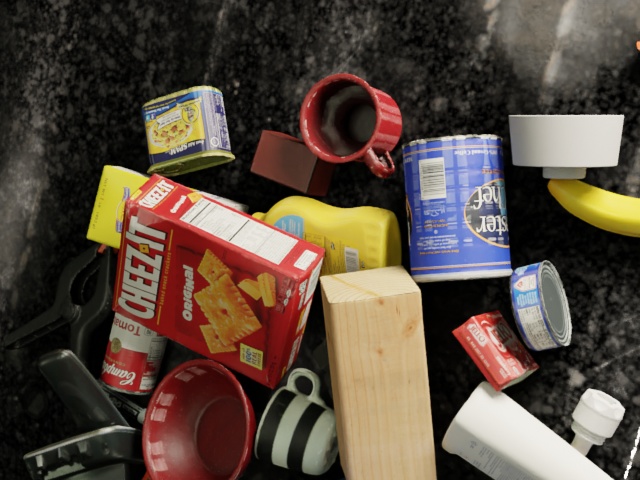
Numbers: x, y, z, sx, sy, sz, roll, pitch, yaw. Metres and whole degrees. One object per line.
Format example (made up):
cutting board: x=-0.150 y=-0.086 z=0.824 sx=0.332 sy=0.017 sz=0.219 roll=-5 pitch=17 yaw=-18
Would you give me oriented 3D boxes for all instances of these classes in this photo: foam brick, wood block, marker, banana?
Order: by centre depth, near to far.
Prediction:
banana: x=0.319 y=-0.034 z=1.029 sx=0.198 sy=0.037 sz=0.069 roll=-4 pitch=72 yaw=25
wood block: x=0.058 y=0.142 z=1.078 sx=0.090 sy=0.091 sz=0.206 roll=-8 pitch=106 yaw=-4
foam brick: x=-0.029 y=-0.085 z=1.186 sx=0.078 sy=0.052 sz=0.051 roll=23 pitch=100 yaw=24
marker: x=-0.252 y=0.193 z=1.312 sx=0.121 sy=0.020 sz=0.020 roll=27 pitch=102 yaw=23

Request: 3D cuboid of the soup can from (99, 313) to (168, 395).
soup can: x=-0.218 y=0.125 z=1.270 sx=0.069 sy=0.068 sz=0.102 roll=18 pitch=97 yaw=25

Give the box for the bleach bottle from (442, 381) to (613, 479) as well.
bleach bottle: x=0.241 y=0.243 z=1.041 sx=0.251 sy=0.102 sz=0.068 roll=35 pitch=68 yaw=15

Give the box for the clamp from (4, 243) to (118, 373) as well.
clamp: x=-0.296 y=0.099 z=1.318 sx=0.165 sy=0.036 sz=0.210 roll=42 pitch=103 yaw=30

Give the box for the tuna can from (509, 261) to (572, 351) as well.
tuna can: x=0.217 y=0.065 z=1.049 sx=0.034 sy=0.086 sz=0.086 roll=-16 pitch=83 yaw=26

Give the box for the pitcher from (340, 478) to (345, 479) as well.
pitcher: x=-0.012 y=0.306 z=1.072 sx=0.145 sy=0.242 sz=0.149 roll=-23 pitch=80 yaw=24

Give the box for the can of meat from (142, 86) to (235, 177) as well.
can of meat: x=-0.156 y=-0.126 z=1.246 sx=0.102 sy=0.057 sz=0.084 roll=-12 pitch=83 yaw=25

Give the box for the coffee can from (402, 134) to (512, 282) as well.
coffee can: x=0.138 y=-0.030 z=1.078 sx=0.103 sy=0.102 sz=0.140 roll=-5 pitch=88 yaw=26

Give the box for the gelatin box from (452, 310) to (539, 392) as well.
gelatin box: x=0.177 y=0.109 z=1.066 sx=0.030 sy=0.089 sz=0.073 roll=-41 pitch=73 yaw=20

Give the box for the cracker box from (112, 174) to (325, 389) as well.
cracker box: x=-0.116 y=0.047 z=1.166 sx=0.214 sy=0.072 sz=0.164 roll=24 pitch=127 yaw=12

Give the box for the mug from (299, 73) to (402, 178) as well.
mug: x=0.043 y=-0.116 z=1.135 sx=0.093 sy=0.081 sz=0.117 roll=-40 pitch=74 yaw=20

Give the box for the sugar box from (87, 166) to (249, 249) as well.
sugar box: x=-0.179 y=-0.020 z=1.250 sx=0.176 sy=0.048 sz=0.093 roll=17 pitch=97 yaw=18

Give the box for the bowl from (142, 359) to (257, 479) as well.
bowl: x=-0.124 y=0.217 z=1.193 sx=0.162 sy=0.055 sz=0.162 roll=-11 pitch=71 yaw=35

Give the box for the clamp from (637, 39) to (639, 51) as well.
clamp: x=0.385 y=-0.208 z=0.994 sx=0.172 sy=0.039 sz=0.120 roll=-35 pitch=70 yaw=26

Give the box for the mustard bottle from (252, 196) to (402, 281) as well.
mustard bottle: x=-0.007 y=0.001 z=1.167 sx=0.192 sy=0.058 sz=0.096 roll=10 pitch=124 yaw=26

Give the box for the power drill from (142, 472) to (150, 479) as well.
power drill: x=-0.150 y=0.351 z=1.241 sx=0.188 sy=0.057 sz=0.184 roll=29 pitch=102 yaw=23
